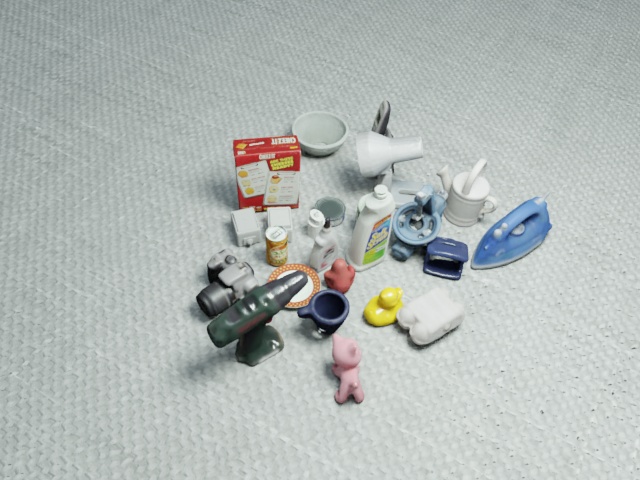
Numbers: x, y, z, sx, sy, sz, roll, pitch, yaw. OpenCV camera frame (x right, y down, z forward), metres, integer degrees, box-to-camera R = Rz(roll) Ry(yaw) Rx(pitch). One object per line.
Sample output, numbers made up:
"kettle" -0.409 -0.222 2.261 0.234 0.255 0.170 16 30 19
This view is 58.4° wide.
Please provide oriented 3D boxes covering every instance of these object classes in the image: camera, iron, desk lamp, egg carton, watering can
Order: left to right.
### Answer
"camera" -0.226 0.103 1.330 0.137 0.101 0.143 -34 60 -26
"desk lamp" 0.187 -0.193 1.522 0.203 0.213 0.118 4 51 -1
"egg carton" 0.257 0.176 1.324 0.150 0.069 0.107 -28 58 -23
"watering can" 0.385 -0.135 1.502 0.172 0.194 0.101 14 52 8
"iron" 0.490 -0.028 1.457 0.259 0.141 0.118 -31 59 -25

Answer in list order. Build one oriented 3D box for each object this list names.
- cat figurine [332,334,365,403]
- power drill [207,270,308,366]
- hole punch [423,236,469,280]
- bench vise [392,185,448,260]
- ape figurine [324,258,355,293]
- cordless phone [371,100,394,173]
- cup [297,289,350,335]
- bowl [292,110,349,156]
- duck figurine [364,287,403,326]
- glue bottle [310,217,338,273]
"cat figurine" 0.060 0.264 1.209 0.067 0.118 0.127 -6 52 -8
"power drill" -0.125 0.173 1.212 0.230 0.208 0.075 -28 58 -23
"hole punch" 0.314 0.030 1.431 0.108 0.091 0.101 12 52 6
"bench vise" 0.253 -0.080 1.432 0.121 0.220 0.207 17 52 10
"ape figurine" 0.048 0.079 1.373 0.078 0.092 0.076 2 51 -2
"cordless phone" 0.172 -0.287 1.614 0.094 0.185 0.147 -4 52 -7
"cup" 0.006 0.174 1.292 0.118 0.095 0.091 -9 52 -10
"bowl" -0.001 -0.301 1.685 0.167 0.075 0.167 2 51 -2
"duck figurine" 0.151 0.146 1.330 0.105 0.086 0.077 -27 58 -23
"glue bottle" 0.013 0.005 1.378 0.037 0.173 0.078 38 59 24
